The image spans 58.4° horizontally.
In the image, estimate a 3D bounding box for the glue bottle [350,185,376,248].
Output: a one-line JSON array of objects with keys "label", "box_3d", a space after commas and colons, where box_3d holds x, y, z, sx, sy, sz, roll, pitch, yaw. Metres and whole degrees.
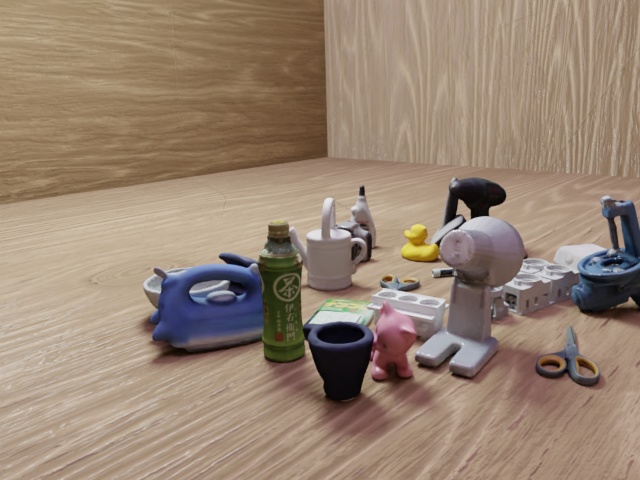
[{"label": "glue bottle", "box_3d": [0.113, -0.062, 1.551, 0.078, 0.173, 0.037, -4, 14, -7]}]

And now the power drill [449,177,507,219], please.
[{"label": "power drill", "box_3d": [0.389, -0.057, 1.427, 0.075, 0.208, 0.230, 11, 19, 41]}]

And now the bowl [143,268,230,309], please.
[{"label": "bowl", "box_3d": [-0.255, 0.110, 1.112, 0.167, 0.075, 0.167, -1, 14, 1]}]

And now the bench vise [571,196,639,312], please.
[{"label": "bench vise", "box_3d": [0.576, 0.022, 1.073, 0.208, 0.220, 0.121, -7, 15, -20]}]

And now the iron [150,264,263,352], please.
[{"label": "iron", "box_3d": [-0.165, 0.101, 0.999, 0.259, 0.141, 0.118, -6, 15, -19]}]

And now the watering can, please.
[{"label": "watering can", "box_3d": [0.011, 0.005, 1.253, 0.173, 0.194, 0.100, -4, 15, -9]}]

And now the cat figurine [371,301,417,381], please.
[{"label": "cat figurine", "box_3d": [0.106, 0.142, 0.858, 0.067, 0.118, 0.127, -3, 14, -4]}]

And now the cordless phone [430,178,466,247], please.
[{"label": "cordless phone", "box_3d": [0.344, -0.068, 1.523, 0.094, 0.185, 0.148, 1, 15, 12]}]

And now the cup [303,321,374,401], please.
[{"label": "cup", "box_3d": [0.020, 0.170, 0.804, 0.117, 0.095, 0.092, 12, 19, 42]}]

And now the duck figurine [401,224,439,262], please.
[{"label": "duck figurine", "box_3d": [0.254, 0.004, 1.450, 0.078, 0.086, 0.104, -15, 19, -42]}]

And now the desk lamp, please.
[{"label": "desk lamp", "box_3d": [0.241, 0.075, 0.911, 0.117, 0.214, 0.204, 8, 17, 33]}]

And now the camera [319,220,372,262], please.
[{"label": "camera", "box_3d": [0.045, 0.009, 1.425, 0.142, 0.101, 0.137, 4, 15, 22]}]

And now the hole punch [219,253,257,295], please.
[{"label": "hole punch", "box_3d": [-0.157, 0.065, 1.246, 0.108, 0.091, 0.101, 11, 19, 40]}]

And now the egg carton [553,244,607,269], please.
[{"label": "egg carton", "box_3d": [0.585, 0.055, 1.249, 0.107, 0.069, 0.150, -4, 14, -10]}]
